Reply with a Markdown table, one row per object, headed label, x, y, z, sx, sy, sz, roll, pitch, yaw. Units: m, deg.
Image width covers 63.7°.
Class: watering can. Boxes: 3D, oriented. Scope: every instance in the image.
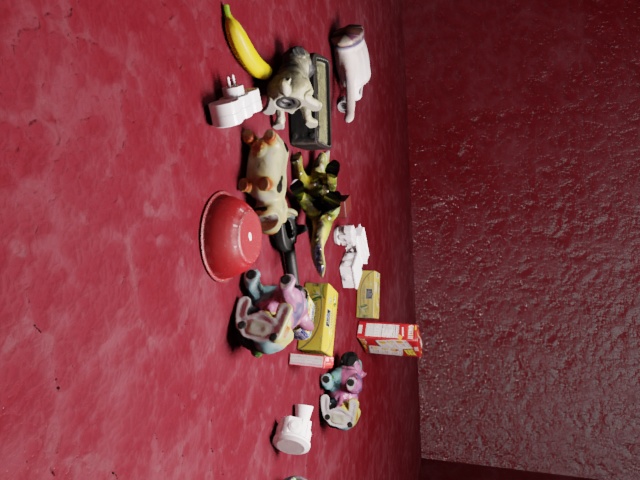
| label | x | y | z | sx | sy | sz | roll | pitch | yaw |
| --- | --- | --- | --- | --- | --- | --- | --- | --- | --- |
| watering can | 0.097 | -0.527 | 1.588 | 0.356 | 0.104 | 0.219 | -77 | 157 | -49 |

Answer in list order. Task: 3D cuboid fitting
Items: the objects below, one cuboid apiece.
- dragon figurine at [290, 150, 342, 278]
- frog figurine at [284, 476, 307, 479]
| label | x | y | z | sx | sy | sz | roll | pitch | yaw |
| --- | --- | --- | --- | --- | --- | --- | --- | --- | --- |
| dragon figurine | 0.004 | -0.064 | 1.265 | 0.238 | 0.122 | 0.419 | 73 | 15 | -62 |
| frog figurine | -0.067 | 0.585 | 1.078 | 0.158 | 0.123 | 0.138 | -56 | 175 | 8 |
